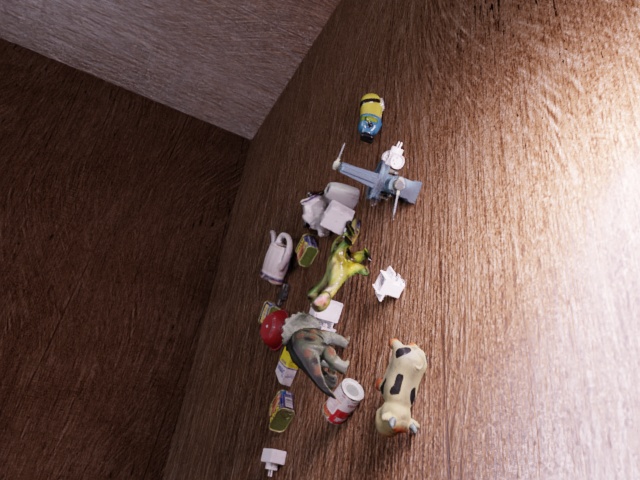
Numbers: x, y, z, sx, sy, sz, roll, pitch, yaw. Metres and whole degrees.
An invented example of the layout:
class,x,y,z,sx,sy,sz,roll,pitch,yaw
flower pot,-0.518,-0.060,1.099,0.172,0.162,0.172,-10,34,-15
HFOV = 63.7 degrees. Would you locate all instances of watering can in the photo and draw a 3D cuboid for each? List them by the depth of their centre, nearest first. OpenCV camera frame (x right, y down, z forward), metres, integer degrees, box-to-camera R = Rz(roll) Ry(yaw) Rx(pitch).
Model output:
class,x,y,z,sx,sy,sz,roll,pitch,yaw
watering can,-0.190,0.071,2.233,0.103,0.224,0.349,19,2,-20

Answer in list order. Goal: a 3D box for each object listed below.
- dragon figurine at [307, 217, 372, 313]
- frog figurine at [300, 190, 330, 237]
class,x,y,z,sx,sy,sz,roll,pitch,yaw
dragon figurine,0.036,0.083,1.534,0.240,0.121,0.417,-44,11,19
frog figurine,0.006,-0.095,1.886,0.138,0.158,0.122,-25,9,-18
